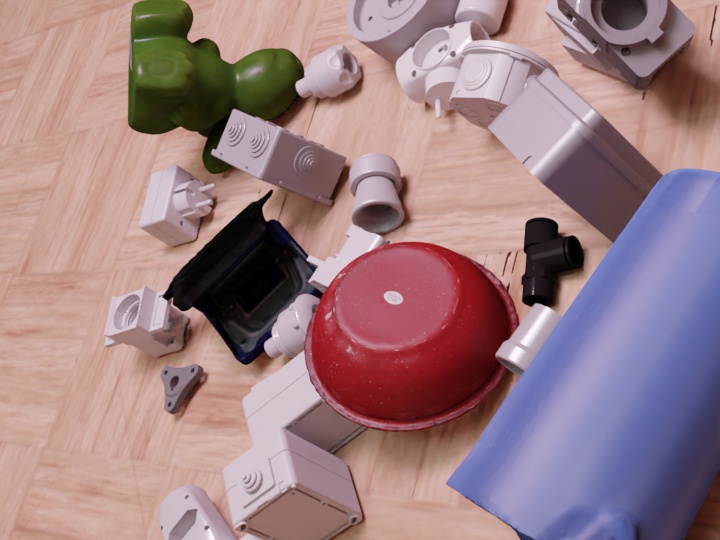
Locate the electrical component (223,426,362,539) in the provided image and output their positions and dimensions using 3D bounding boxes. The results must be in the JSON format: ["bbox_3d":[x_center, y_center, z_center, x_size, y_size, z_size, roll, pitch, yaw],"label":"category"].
[{"bbox_3d":[-0.055,0.160,0.792,0.062,0.096,0.061,-38,43,18],"label":"electrical component"}]

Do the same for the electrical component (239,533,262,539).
[{"bbox_3d":[-0.081,0.223,0.815,0.062,0.043,0.043,-38,44,19],"label":"electrical component"}]

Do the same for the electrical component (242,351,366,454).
[{"bbox_3d":[-0.036,0.103,0.838,0.096,0.062,0.061,-39,44,17],"label":"electrical component"}]

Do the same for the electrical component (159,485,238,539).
[{"bbox_3d":[-0.139,0.227,0.864,0.079,0.043,0.077,-52,42,3],"label":"electrical component"}]

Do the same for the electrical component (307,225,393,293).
[{"bbox_3d":[0.000,0.000,0.888,0.081,0.042,0.063,25,78,47],"label":"electrical component"}]

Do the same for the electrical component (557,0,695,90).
[{"bbox_3d":[0.182,-0.176,0.741,0.050,0.056,0.089,-42,81,8],"label":"electrical component"}]

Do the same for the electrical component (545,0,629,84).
[{"bbox_3d":[0.194,-0.181,0.813,0.061,0.062,0.096,-48,42,7],"label":"electrical component"}]

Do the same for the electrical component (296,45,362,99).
[{"bbox_3d":[-0.034,-0.186,1.037,0.062,0.043,0.043,-22,51,33],"label":"electrical component"}]

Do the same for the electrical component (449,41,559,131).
[{"bbox_3d":[0.113,-0.144,0.850,0.080,0.080,0.051,11,77,45],"label":"electrical component"}]

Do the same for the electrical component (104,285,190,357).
[{"bbox_3d":[-0.200,0.051,1.019,0.081,0.064,0.042,-17,52,34],"label":"electrical component"}]

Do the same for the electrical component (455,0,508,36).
[{"bbox_3d":[0.111,-0.242,0.944,0.040,0.040,0.078,1,65,43],"label":"electrical component"}]

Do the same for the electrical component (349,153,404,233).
[{"bbox_3d":[0.014,-0.066,0.914,0.045,0.045,0.055,-26,48,28],"label":"electrical component"}]

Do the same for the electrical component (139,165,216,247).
[{"bbox_3d":[-0.175,-0.069,1.087,0.077,0.047,0.065,-14,56,36],"label":"electrical component"}]

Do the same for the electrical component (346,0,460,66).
[{"bbox_3d":[0.048,-0.237,0.982,0.108,0.060,0.108,-25,49,32],"label":"electrical component"}]

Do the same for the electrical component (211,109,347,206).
[{"bbox_3d":[-0.072,-0.104,0.979,0.100,0.100,0.048,30,98,48],"label":"electrical component"}]

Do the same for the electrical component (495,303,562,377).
[{"bbox_3d":[0.123,0.052,0.744,0.040,0.040,0.046,26,78,48],"label":"electrical component"}]

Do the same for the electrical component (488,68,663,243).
[{"bbox_3d":[0.153,-0.079,0.745,0.057,0.113,0.078,-47,42,13],"label":"electrical component"}]

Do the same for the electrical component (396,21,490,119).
[{"bbox_3d":[0.074,-0.165,0.924,0.077,0.044,0.079,-22,52,31],"label":"electrical component"}]

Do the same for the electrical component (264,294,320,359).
[{"bbox_3d":[-0.053,0.053,0.900,0.062,0.048,0.048,-35,45,30],"label":"electrical component"}]
